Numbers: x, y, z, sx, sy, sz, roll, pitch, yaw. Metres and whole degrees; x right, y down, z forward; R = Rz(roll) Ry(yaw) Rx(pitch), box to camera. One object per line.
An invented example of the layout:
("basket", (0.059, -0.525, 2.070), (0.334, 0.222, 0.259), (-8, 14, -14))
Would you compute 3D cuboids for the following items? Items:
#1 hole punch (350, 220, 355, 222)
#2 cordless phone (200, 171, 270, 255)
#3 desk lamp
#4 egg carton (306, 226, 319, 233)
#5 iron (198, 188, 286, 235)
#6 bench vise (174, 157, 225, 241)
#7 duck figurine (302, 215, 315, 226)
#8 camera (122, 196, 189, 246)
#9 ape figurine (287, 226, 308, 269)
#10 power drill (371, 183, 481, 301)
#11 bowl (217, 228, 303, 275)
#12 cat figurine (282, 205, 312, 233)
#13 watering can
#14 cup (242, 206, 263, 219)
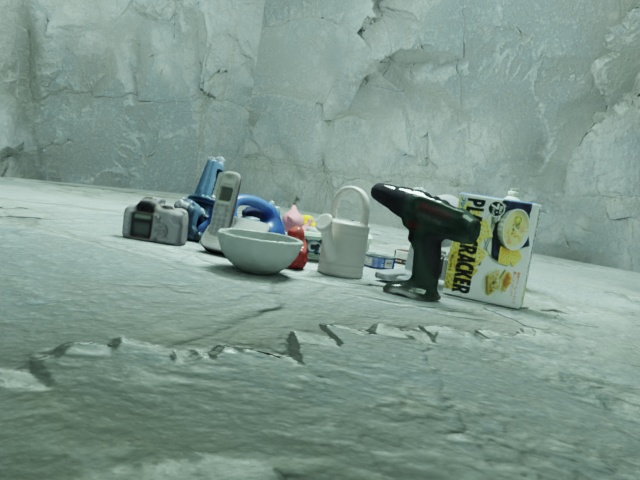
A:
("hole punch", (0.061, -0.025, 1.845), (0.101, 0.091, 0.108), (9, 5, -2))
("cordless phone", (-0.178, -0.054, 1.262), (0.147, 0.185, 0.094), (11, 6, 21))
("desk lamp", (0.235, -0.006, 1.272), (0.117, 0.213, 0.204), (13, 7, 40))
("egg carton", (0.014, 0.006, 1.562), (0.107, 0.069, 0.150), (7, 6, -20))
("iron", (-0.172, -0.050, 1.456), (0.259, 0.141, 0.118), (4, 7, -44))
("bench vise", (-0.287, -0.108, 1.466), (0.121, 0.220, 0.207), (9, 5, 2))
("duck figurine", (-0.051, -0.037, 1.818), (0.104, 0.086, 0.077), (9, 5, -1))
("camera", (-0.373, -0.050, 1.352), (0.143, 0.101, 0.137), (9, 5, 2))
("ape figurine", (-0.056, 0.015, 1.228), (0.076, 0.092, 0.077), (4, 7, -38))
("power drill", (0.186, 0.005, 1.108), (0.228, 0.208, 0.076), (12, 6, 29))
("bowl", (-0.118, 0.026, 1.104), (0.167, 0.075, 0.167), (9, 5, -1))
("cat figurine", (-0.066, -0.040, 1.649), (0.067, 0.118, 0.128), (13, 7, 38))
("watering can", (0.055, -0.020, 1.232), (0.100, 0.194, 0.173), (10, 6, 14))
("cup", (-0.181, -0.044, 1.625), (0.091, 0.095, 0.118), (13, 7, 36))
